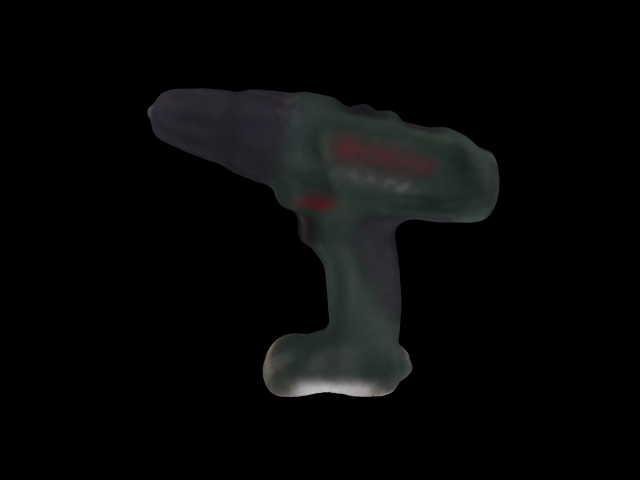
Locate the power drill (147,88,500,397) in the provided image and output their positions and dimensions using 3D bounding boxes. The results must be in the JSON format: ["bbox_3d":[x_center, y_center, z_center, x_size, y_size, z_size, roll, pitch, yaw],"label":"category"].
[{"bbox_3d":[0.004,0.001,0.400,0.229,0.208,0.075,-1,19,-2],"label":"power drill"}]
